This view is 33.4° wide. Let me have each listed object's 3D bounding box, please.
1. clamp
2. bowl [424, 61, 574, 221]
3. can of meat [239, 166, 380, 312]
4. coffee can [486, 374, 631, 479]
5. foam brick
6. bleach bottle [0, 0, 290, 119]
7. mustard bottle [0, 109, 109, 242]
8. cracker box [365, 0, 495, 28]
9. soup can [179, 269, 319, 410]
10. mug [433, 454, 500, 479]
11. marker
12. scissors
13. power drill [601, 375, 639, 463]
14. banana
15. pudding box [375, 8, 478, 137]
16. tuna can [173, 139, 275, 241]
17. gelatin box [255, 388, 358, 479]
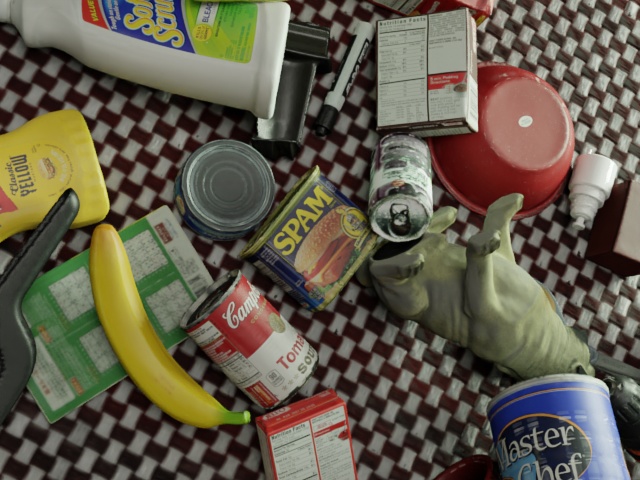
[{"bbox_3d":[-0.259,0.055,0.826,0.164,0.036,0.210,-9,99,-19],"label":"clamp"},{"bbox_3d":[0.183,-0.103,1.016,0.162,0.055,0.162,4,77,-17],"label":"bowl"},{"bbox_3d":[-0.006,0.001,0.935,0.084,0.058,0.102,41,71,-8],"label":"can of meat"},{"bbox_3d":[0.196,0.192,0.855,0.102,0.103,0.140,5,55,-16],"label":"coffee can"},{"bbox_3d":[0.299,-0.010,1.034,0.053,0.051,0.078,23,73,-13],"label":"foam brick"},{"bbox_3d":[-0.156,-0.174,0.905,0.250,0.068,0.102,9,62,-2],"label":"bleach bottle"},{"bbox_3d":[-0.274,-0.039,0.858,0.191,0.058,0.096,-16,88,-19],"label":"mustard bottle"},{"bbox_3d":[0.075,-0.310,1.017,0.213,0.072,0.164,19,74,-13],"label":"cracker box"},{"bbox_3d":[-0.058,0.084,0.887,0.102,0.069,0.068,47,69,-13],"label":"soup can"},{"bbox_3d":[0.134,0.246,0.897,0.093,0.117,0.081,-39,97,4],"label":"mug"},{"bbox_3d":[0.022,-0.149,0.994,0.020,0.020,0.121,26,72,-11],"label":"marker"},{"bbox_3d":[0.246,0.089,1.014,0.201,0.016,0.096,7,78,-16],"label":"scissors"},{"bbox_3d":[0.328,0.118,0.983,0.184,0.057,0.187,43,67,-36],"label":"power drill"},{"bbox_3d":[-0.136,0.081,0.863,0.070,0.037,0.198,-37,91,16],"label":"banana"},{"bbox_3d":[0.098,-0.153,0.986,0.090,0.039,0.113,-4,75,21],"label":"pudding box"},{"bbox_3d":[-0.083,-0.044,0.932,0.086,0.034,0.086,4,77,-16],"label":"tuna can"},{"bbox_3d":[-0.011,0.176,0.890,0.073,0.030,0.089,-19,116,-20],"label":"gelatin box"}]
